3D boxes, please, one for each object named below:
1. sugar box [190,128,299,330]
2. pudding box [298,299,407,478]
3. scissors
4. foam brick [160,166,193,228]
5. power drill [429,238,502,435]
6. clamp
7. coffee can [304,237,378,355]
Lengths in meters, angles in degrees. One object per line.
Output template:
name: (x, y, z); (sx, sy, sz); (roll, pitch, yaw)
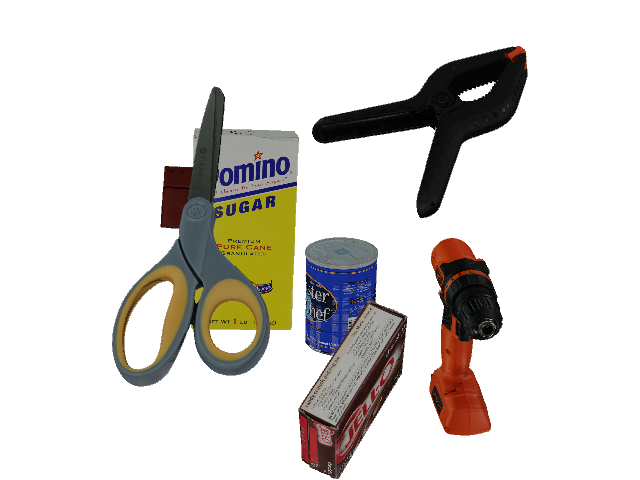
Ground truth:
sugar box: (-0.069, -0.010, 0.951); (0.093, 0.176, 0.048); (0, 15, -7)
pudding box: (0.025, 0.115, 0.825); (0.039, 0.113, 0.090); (23, -32, 16)
scissors: (-0.056, -0.003, 0.620); (0.096, 0.201, 0.016); (14, -28, 14)
foam brick: (-0.134, -0.046, 1.164); (0.078, 0.051, 0.053); (3, 28, -8)
power drill: (0.155, 0.111, 1.142); (0.057, 0.188, 0.184); (-2, 24, -3)
clamp: (0.118, -0.110, 0.984); (0.209, 0.036, 0.165); (-30, 49, -12)
coffee can: (0.029, 0.079, 1.517); (0.103, 0.140, 0.103); (0, 22, 0)
